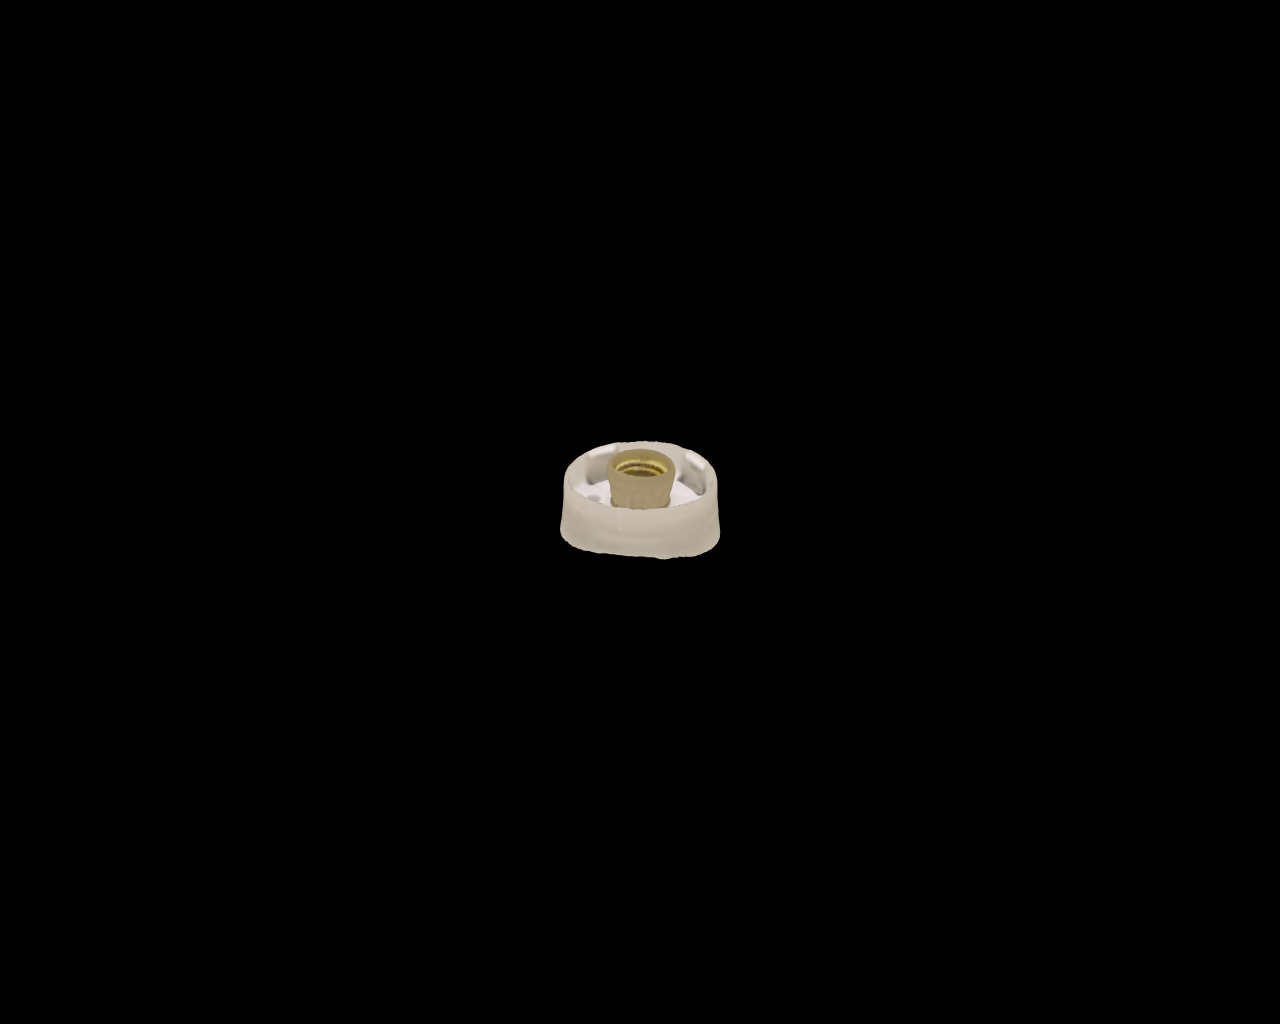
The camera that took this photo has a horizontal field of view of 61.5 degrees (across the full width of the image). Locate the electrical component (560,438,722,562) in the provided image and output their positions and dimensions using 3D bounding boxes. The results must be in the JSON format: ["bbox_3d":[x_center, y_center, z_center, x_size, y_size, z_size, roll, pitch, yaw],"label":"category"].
[{"bbox_3d":[0.001,-0.003,0.650,0.099,0.064,0.099,0,30,0],"label":"electrical component"}]
